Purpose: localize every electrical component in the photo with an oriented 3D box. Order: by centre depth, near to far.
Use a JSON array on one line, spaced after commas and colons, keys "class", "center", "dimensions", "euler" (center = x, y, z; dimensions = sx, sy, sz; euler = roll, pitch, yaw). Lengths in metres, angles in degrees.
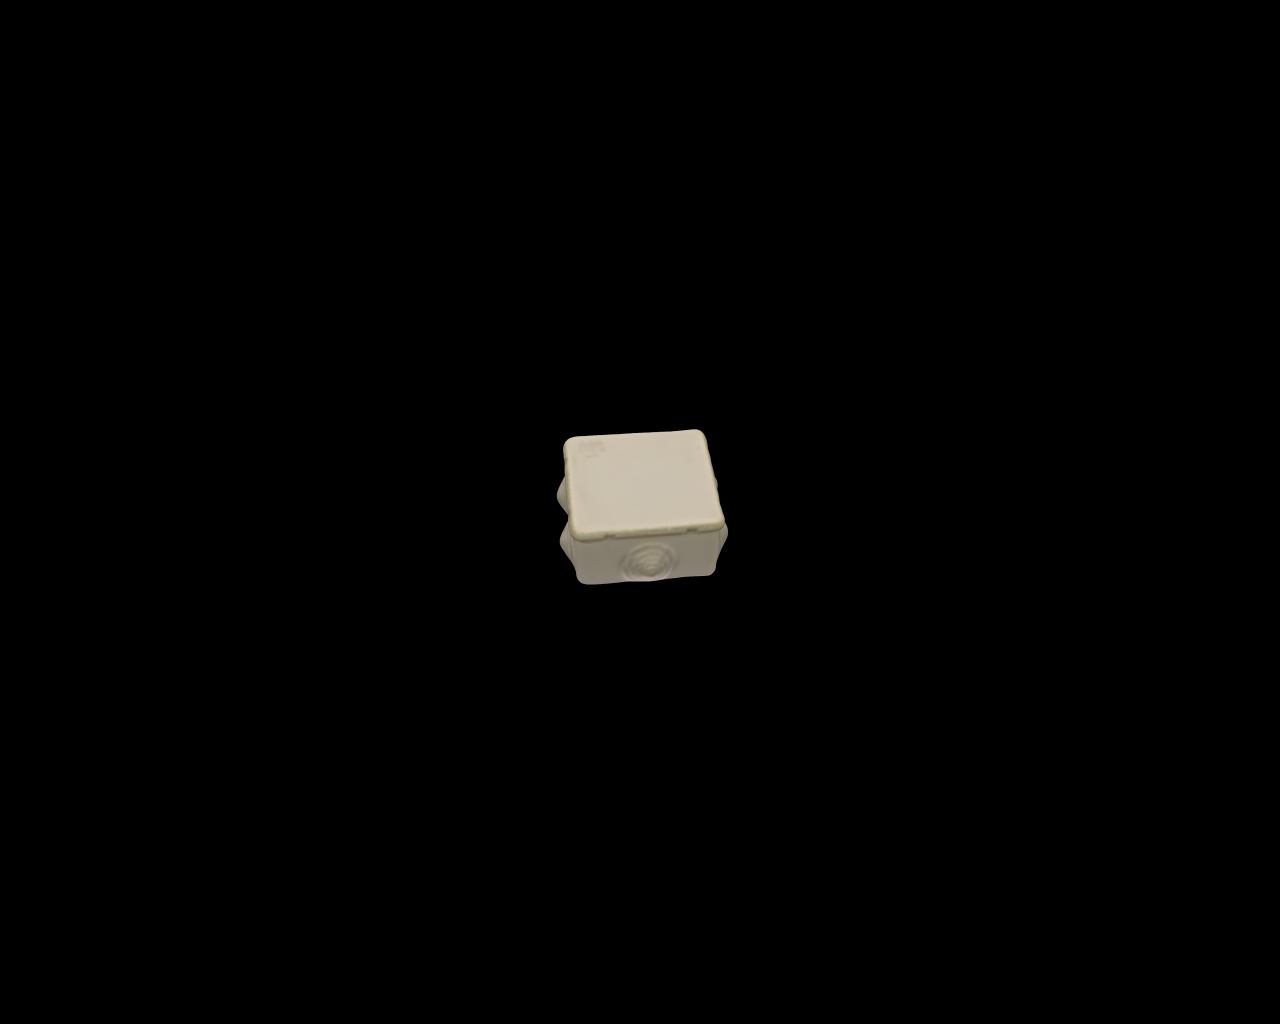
[{"class": "electrical component", "center": [0.001, -0.003, 0.650], "dimensions": [0.100, 0.048, 0.100], "euler": [-4, 44, -4]}]
